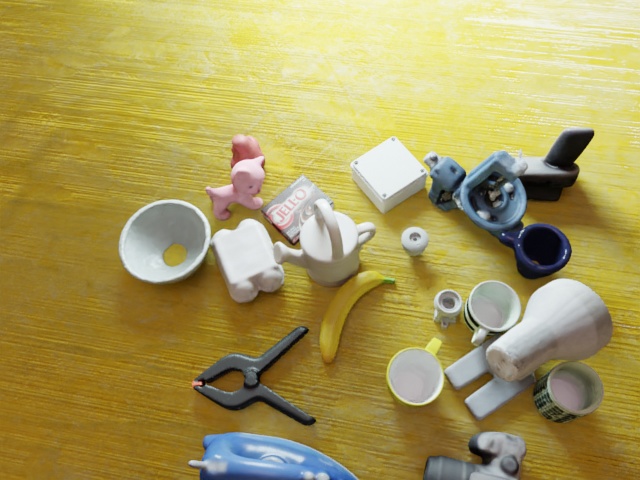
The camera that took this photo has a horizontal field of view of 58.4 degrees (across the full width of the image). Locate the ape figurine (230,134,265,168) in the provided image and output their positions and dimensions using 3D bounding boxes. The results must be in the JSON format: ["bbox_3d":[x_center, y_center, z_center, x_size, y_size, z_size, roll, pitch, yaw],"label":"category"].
[{"bbox_3d":[-0.147,-0.174,1.122,0.076,0.092,0.078,40,74,20],"label":"ape figurine"}]

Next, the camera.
[{"bbox_3d":[0.226,0.350,0.848,0.136,0.101,0.143,12,66,9],"label":"camera"}]

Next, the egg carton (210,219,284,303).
[{"bbox_3d":[-0.130,0.037,1.035,0.107,0.069,0.150,-24,66,-7],"label":"egg carton"}]

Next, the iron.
[{"bbox_3d":[-0.065,0.347,0.846,0.258,0.141,0.118,3,65,5],"label":"iron"}]

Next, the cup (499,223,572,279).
[{"bbox_3d":[0.362,0.026,0.994,0.117,0.095,0.092,19,68,12],"label":"cup"}]

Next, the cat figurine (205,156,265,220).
[{"bbox_3d":[-0.154,-0.104,1.076,0.128,0.118,0.067,-20,65,-6],"label":"cat figurine"}]

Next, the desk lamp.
[{"bbox_3d":[0.310,0.169,0.865,0.203,0.214,0.117,-31,67,-10],"label":"desk lamp"}]

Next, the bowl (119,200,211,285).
[{"bbox_3d":[-0.275,0.014,1.053,0.167,0.075,0.167,-1,65,3],"label":"bowl"}]

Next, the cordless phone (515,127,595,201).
[{"bbox_3d":[0.397,-0.151,1.024,0.147,0.185,0.094,-2,65,3],"label":"cordless phone"}]

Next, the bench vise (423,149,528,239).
[{"bbox_3d":[0.267,-0.093,0.986,0.207,0.220,0.121,20,68,13],"label":"bench vise"}]

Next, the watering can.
[{"bbox_3d":[0.010,0.005,0.972,0.173,0.194,0.100,-39,68,-13],"label":"watering can"}]
